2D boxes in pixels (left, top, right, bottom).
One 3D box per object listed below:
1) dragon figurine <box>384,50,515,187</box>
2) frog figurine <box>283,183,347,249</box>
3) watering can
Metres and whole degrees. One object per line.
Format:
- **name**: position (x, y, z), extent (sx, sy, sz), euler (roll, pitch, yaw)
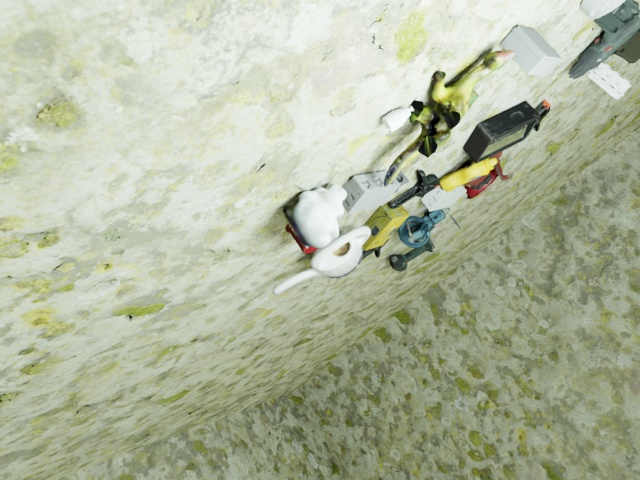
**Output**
- **dragon figurine**: position (0.313, -0.299, 1.257), extent (0.246, 0.123, 0.402), euler (-26, 161, -44)
- **frog figurine**: position (0.004, -0.062, 1.239), extent (0.159, 0.138, 0.122), euler (-34, 176, 2)
- **watering can**: position (0.018, 0.071, 1.610), extent (0.347, 0.105, 0.222), euler (-36, 161, 2)
